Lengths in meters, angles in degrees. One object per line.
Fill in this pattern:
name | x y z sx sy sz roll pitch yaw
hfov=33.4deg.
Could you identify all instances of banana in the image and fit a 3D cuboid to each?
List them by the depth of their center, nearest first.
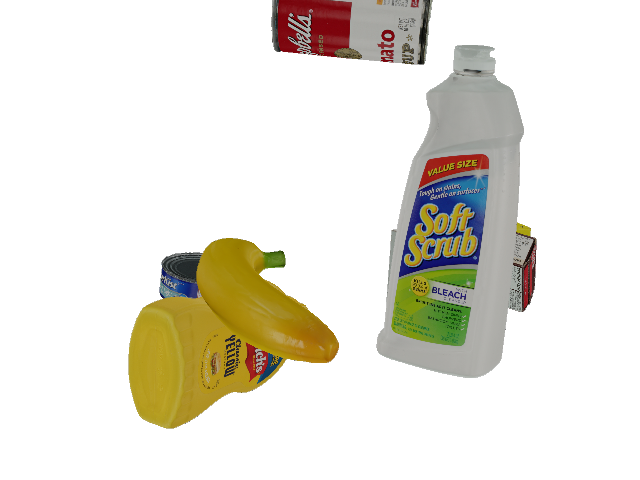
banana | -0.041 0.030 0.666 0.069 0.037 0.198 -3 17 -10

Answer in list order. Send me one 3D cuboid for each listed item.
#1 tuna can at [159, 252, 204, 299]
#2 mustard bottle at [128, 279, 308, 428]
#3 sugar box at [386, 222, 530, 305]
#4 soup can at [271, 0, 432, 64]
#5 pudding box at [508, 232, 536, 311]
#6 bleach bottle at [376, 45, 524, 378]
tuna can | -0.118 0.042 1.068 0.086 0.034 0.086 8 17 -3
mustard bottle | -0.071 0.080 0.871 0.058 0.096 0.191 11 16 33
sugar box | 0.163 0.030 1.247 0.175 0.093 0.048 -6 16 -32
soup can | 0.023 -0.156 0.718 0.102 0.068 0.068 7 1 6
pudding box | 0.149 0.018 1.023 0.114 0.039 0.090 17 -28 20
bleach bottle | 0.102 -0.025 0.829 0.103 0.251 0.067 12 20 30
